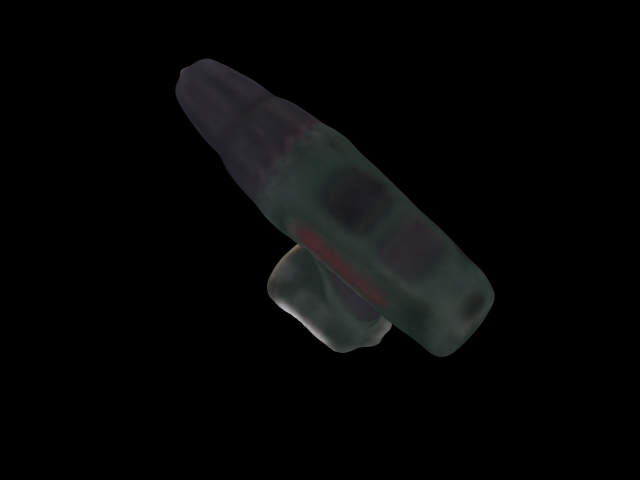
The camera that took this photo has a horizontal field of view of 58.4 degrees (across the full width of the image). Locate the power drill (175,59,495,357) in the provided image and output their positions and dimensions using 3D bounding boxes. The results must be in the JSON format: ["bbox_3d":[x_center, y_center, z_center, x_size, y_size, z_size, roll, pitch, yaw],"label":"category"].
[{"bbox_3d":[0.004,0.001,0.400,0.229,0.208,0.076,37,71,15],"label":"power drill"}]
